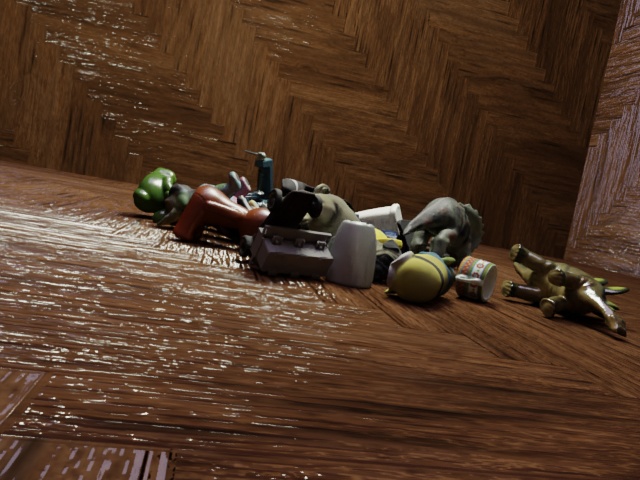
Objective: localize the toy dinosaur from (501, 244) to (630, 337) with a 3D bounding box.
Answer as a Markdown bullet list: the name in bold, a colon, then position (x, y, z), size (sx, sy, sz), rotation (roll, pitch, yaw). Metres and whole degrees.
- **toy dinosaur**: position (0.467, 0.089, 1.067), size (0.198, 0.105, 0.472), rotation (17, 13, -10)

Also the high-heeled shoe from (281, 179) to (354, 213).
- **high-heeled shoe**: position (-0.002, -0.074, 1.107), size (0.145, 0.086, 0.248), rotation (1, -5, 3)

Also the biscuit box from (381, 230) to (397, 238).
- **biscuit box**: position (0.145, 0.008, 1.412), size (0.063, 0.059, 0.202), rotation (-17, -10, 31)

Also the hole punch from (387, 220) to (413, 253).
- **hole punch**: position (0.198, 0.019, 1.324), size (0.092, 0.116, 0.142), rotation (-26, -13, 23)

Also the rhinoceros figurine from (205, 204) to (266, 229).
- **rhinoceros figurine**: position (-0.208, -0.056, 1.323), size (0.191, 0.073, 0.112), rotation (4, 3, 25)

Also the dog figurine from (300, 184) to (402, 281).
- **dog figurine**: position (0.068, -0.014, 1.012), size (0.191, 0.172, 0.121), rotation (4, 14, 15)

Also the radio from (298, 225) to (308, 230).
- **radio**: position (-0.003, -0.004, 1.249), size (0.131, 0.073, 0.229), rotation (15, 6, 41)

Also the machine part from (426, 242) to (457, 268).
- **machine part**: position (0.301, 0.039, 1.514), size (0.179, 0.056, 0.179), rotation (10, 6, -1)

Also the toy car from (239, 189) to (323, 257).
- **toy car**: position (-0.069, -0.027, 0.908), size (0.089, 0.053, 0.202), rotation (7, -37, -25)

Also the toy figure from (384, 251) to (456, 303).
- **toy figure**: position (0.177, 0.059, 0.888), size (0.089, 0.082, 0.180), rotation (11, 2, 33)

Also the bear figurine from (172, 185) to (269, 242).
- **bear figurine**: position (-0.175, -0.027, 1.090), size (0.196, 0.132, 0.120), rotation (28, 5, -4)

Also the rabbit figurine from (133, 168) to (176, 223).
- **rabbit figurine**: position (-0.369, -0.097, 1.350), size (0.170, 0.121, 0.159), rotation (25, 8, -2)

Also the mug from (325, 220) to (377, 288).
- **mug**: position (0.052, 0.019, 0.921), size (0.081, 0.107, 0.110), rotation (9, 7, -31)

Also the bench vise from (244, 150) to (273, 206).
- **bench vise**: position (-0.155, -0.124, 1.475), size (0.129, 0.240, 0.223), rotation (17, 23, 29)

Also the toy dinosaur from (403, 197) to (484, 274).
- **toy dinosaur**: position (0.280, -0.026, 1.203), size (0.131, 0.192, 0.404), rotation (5, -16, 25)

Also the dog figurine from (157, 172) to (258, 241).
- **dog figurine**: position (-0.252, -0.055, 1.215), size (0.219, 0.191, 0.108), rotation (-23, -1, 11)
